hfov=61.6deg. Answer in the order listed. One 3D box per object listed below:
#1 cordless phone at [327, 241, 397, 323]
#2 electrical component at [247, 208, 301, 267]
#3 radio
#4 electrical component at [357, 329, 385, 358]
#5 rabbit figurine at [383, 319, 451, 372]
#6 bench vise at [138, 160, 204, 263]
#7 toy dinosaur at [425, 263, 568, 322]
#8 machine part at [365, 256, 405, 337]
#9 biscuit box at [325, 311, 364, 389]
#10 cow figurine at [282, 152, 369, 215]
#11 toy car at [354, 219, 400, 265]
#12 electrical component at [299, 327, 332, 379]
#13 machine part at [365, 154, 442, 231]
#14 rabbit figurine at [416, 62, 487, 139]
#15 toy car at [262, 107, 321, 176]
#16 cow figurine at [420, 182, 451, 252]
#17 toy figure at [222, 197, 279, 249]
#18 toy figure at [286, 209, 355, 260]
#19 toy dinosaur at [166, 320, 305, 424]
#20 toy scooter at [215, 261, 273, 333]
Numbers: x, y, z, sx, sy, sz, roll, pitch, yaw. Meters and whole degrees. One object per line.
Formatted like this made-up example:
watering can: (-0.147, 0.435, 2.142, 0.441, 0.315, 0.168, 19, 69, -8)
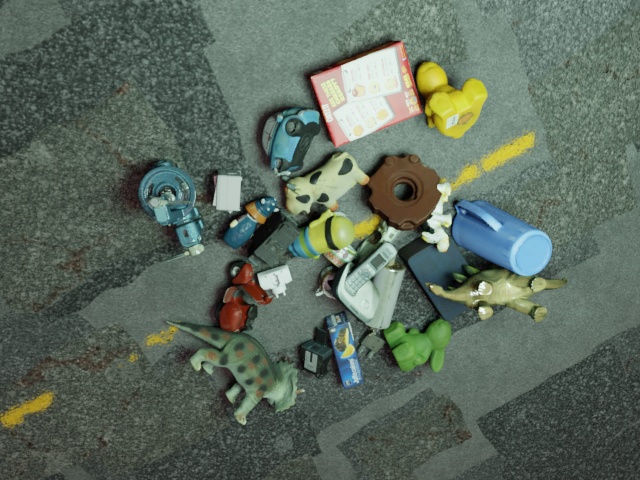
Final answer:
cordless phone: (0.124, 0.094, 1.285, 0.184, 0.089, 0.146, -41, 120, 5)
electrical component: (-0.112, -0.001, 1.250, 0.134, 0.115, 0.058, -45, 110, 6)
radio: (0.317, 0.088, 1.391, 0.131, 0.073, 0.229, -35, 114, 2)
electrical component: (0.144, 0.274, 1.453, 0.063, 0.021, 0.094, 30, 102, -20)
rabbit figurine: (0.279, 0.283, 1.429, 0.170, 0.121, 0.158, -27, 120, 3)
bench vise: (-0.313, -0.060, 1.133, 0.129, 0.241, 0.223, -9, 96, -3)
toy dinosaur: (0.448, 0.112, 1.287, 0.471, 0.199, 0.105, 4, 102, -21)
machine part: (0.162, 0.138, 1.377, 0.079, 0.079, 0.243, 7, 109, -13)
biscuit box: (0.066, 0.293, 1.424, 0.059, 0.063, 0.202, -16, 112, -3)
cow figurine: (0.000, -0.128, 1.241, 0.195, 0.086, 0.127, -39, 119, 8)
toy car: (0.156, -0.010, 1.320, 0.056, 0.074, 0.201, 31, 102, -21)
electrical component: (-0.008, 0.292, 1.399, 0.075, 0.048, 0.119, 22, 116, 28)
machine part: (0.195, -0.113, 1.252, 0.179, 0.056, 0.179, 0, 79, 2)
rabbit figurine: (0.278, -0.320, 1.196, 0.122, 0.173, 0.162, -33, 157, 3)
toy car: (-0.074, -0.226, 1.184, 0.103, 0.109, 0.161, 33, 113, 19)
cow figurine: (0.268, -0.054, 1.298, 0.098, 0.068, 0.167, 1, 77, 6)
toy figure: (-0.163, -0.048, 1.253, 0.154, 0.064, 0.058, -46, 74, 3)
toy figure: (-0.001, -0.002, 1.261, 0.180, 0.089, 0.082, -23, 154, 23)
toy dinosaur: (-0.192, 0.311, 1.358, 0.192, 0.131, 0.404, -37, 109, -9)
toy scooter: (-0.177, 0.151, 1.287, 0.075, 0.135, 0.183, -5, 117, -57)
